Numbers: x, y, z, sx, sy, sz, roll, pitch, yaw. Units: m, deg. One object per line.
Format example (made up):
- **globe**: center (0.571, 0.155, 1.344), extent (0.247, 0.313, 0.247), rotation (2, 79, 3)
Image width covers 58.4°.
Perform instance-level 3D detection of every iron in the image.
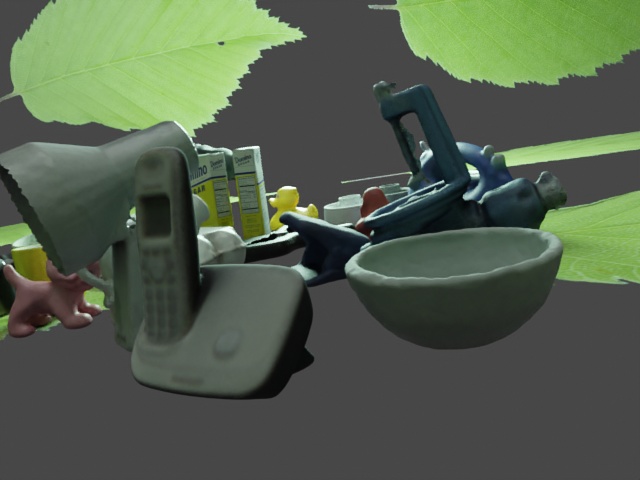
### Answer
- **iron**: center (0.224, -0.084, 0.860), extent (0.119, 0.141, 0.257), rotation (-13, 11, -23)

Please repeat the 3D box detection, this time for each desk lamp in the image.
- **desk lamp**: center (-0.183, -0.003, 0.560), extent (0.204, 0.214, 0.117), rotation (-16, 12, -32)

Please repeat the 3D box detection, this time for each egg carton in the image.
- **egg carton**: center (-0.183, 0.022, 0.832), extent (0.149, 0.069, 0.107), rotation (0, 14, 43)

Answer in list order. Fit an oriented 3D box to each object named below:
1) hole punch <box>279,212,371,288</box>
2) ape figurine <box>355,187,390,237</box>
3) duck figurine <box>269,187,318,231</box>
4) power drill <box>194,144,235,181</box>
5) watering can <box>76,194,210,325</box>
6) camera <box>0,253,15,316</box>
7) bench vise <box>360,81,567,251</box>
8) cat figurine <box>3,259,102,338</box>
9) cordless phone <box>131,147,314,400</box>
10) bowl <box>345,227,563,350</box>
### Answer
- **hole punch**: center (0.007, 0.003, 0.714), extent (0.101, 0.091, 0.108), rotation (-12, 11, -17)
- **ape figurine**: center (0.084, -0.032, 0.835), extent (0.078, 0.092, 0.076), rotation (-13, 11, -22)
- **duck figurine**: center (-0.058, -0.067, 1.176), extent (0.104, 0.086, 0.078), rotation (-5, 11, 20)
- **power drill**: center (-0.253, -0.096, 1.156), extent (0.229, 0.208, 0.076), rotation (-5, 11, 21)
- **watering can**: center (-0.206, -0.009, 0.668), extent (0.100, 0.194, 0.173), rotation (-6, 11, 19)
- **camera**: center (-0.475, 0.050, 0.844), extent (0.137, 0.101, 0.142), rotation (-17, 13, -39)
- **bench vise**: center (0.136, -0.064, 0.600), extent (0.207, 0.220, 0.121), rotation (-9, 10, 1)
- **cat figurine**: center (-0.311, 0.045, 0.682), extent (0.128, 0.118, 0.067), rotation (-9, 10, -2)
- **cordless phone**: center (-0.083, 0.020, 0.425), extent (0.147, 0.185, 0.094), rotation (-3, 12, 31)
- **bowl**: center (0.106, 0.042, 0.454), extent (0.167, 0.075, 0.167), rotation (-9, 10, 2)
